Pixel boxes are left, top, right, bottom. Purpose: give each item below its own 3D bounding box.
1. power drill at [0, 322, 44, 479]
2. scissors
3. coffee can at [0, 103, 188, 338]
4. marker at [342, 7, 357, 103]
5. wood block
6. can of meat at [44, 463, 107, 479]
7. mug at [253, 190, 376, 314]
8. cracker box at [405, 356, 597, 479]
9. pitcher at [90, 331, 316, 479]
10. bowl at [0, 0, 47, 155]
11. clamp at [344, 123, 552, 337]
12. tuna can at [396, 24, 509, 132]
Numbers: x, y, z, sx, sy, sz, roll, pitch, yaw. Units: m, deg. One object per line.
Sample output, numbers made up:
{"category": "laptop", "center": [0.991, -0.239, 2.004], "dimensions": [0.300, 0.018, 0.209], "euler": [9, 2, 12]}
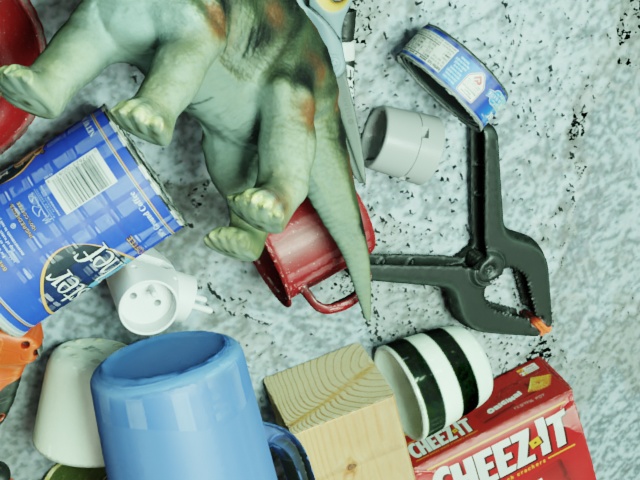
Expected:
{"category": "power drill", "center": [-0.295, 0.126, 0.783], "dimensions": [0.184, 0.057, 0.188], "euler": [16, 108, -22]}
{"category": "scissors", "center": [-0.010, -0.136, 0.777], "dimensions": [0.096, 0.016, 0.202], "euler": [0, 112, -3]}
{"category": "coffee can", "center": [-0.178, -0.014, 0.735], "dimensions": [0.140, 0.103, 0.102], "euler": [-34, 120, -3]}
{"category": "marker", "center": [0.017, -0.119, 0.807], "dimensions": [0.020, 0.020, 0.121], "euler": [-7, 115, -17]}
{"category": "wood block", "center": [0.029, 0.207, 0.916], "dimensions": [0.090, 0.090, 0.206], "euler": [-20, 118, -10]}
{"category": "can of meat", "center": [-0.162, 0.216, 0.850], "dimensions": [0.102, 0.057, 0.084], "euler": [-15, 129, 31]}
{"category": "mug", "center": [-0.005, 0.001, 0.802], "dimensions": [0.081, 0.117, 0.093], "euler": [-28, 158, -12]}
{"category": "cracker box", "center": [0.173, 0.239, 0.992], "dimensions": [0.164, 0.072, 0.213], "euler": [-25, 118, -9]}
{"category": "pitcher", "center": [-0.078, 0.190, 0.770], "dimensions": [0.145, 0.149, 0.243], "euler": [-9, 104, 5]}
{"category": "bowl", "center": [-0.255, -0.110, 0.693], "dimensions": [0.162, 0.055, 0.162], "euler": [-8, 115, -17]}
{"category": "clamp", "center": [0.137, 0.009, 0.896], "dimensions": [0.209, 0.036, 0.164], "euler": [35, 97, -31]}
{"category": "tuna can", "center": [0.099, -0.121, 0.797], "dimensions": [0.034, 0.086, 0.086], "euler": [-48, 119, 3]}
